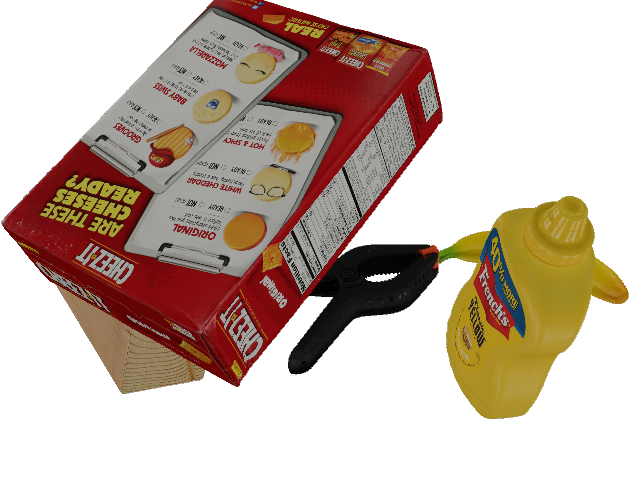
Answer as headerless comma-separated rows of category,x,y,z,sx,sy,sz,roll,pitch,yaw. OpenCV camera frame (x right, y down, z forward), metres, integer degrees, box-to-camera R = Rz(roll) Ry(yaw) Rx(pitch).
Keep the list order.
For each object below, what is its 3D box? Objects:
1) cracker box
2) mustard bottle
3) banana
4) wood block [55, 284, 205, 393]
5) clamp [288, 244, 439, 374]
cracker box,-0.053,-0.041,0.632,0.164,0.213,0.072,24,-25,32
mustard bottle,0.134,0.035,0.698,0.058,0.096,0.192,-2,-34,-12
banana,0.218,0.023,1.080,0.198,0.037,0.069,11,47,26
wood block,-0.191,0.047,1.060,0.090,0.091,0.206,-6,35,-34
clamp,0.027,0.054,1.029,0.209,0.036,0.165,-13,37,-15
